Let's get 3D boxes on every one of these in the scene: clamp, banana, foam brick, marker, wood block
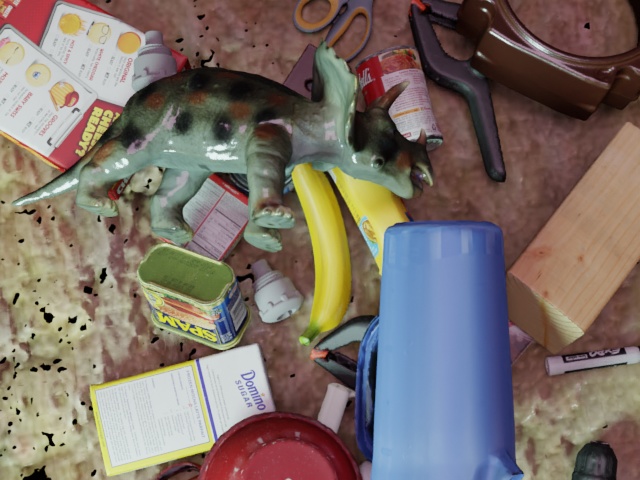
[{"bbox_3d":[0.180,-0.185,1.118,0.164,0.036,0.210,-38,82,-10],"label":"clamp"},{"bbox_3d":[0.077,0.106,1.057,0.171,0.039,0.120,10,97,12],"label":"clamp"},{"bbox_3d":[0.003,0.006,1.080,0.037,0.069,0.198,-8,84,30],"label":"banana"},{"bbox_3d":[-0.008,-0.155,1.113,0.053,0.051,0.078,31,83,6],"label":"foam brick"},{"bbox_3d":[0.289,0.120,1.077,0.121,0.020,0.020,-8,81,1],"label":"marker"},{"bbox_3d":[0.264,-0.002,1.038,0.090,0.091,0.206,39,71,7],"label":"wood block"}]

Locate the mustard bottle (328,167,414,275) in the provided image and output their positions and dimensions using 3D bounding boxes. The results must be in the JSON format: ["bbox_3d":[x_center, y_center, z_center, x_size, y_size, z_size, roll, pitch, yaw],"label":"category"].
[{"bbox_3d":[0.062,-0.024,1.067,0.058,0.096,0.191,-26,81,-4],"label":"mustard bottle"}]

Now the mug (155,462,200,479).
[{"bbox_3d":[-0.124,0.266,1.041,0.081,0.093,0.117,-25,45,-8],"label":"mug"}]

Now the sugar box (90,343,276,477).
[{"bbox_3d":[-0.135,0.170,1.071,0.176,0.048,0.093,-13,81,-4],"label":"sugar box"}]

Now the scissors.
[{"bbox_3d":[0.042,-0.284,1.149,0.096,0.016,0.201,25,83,5],"label":"scissors"}]

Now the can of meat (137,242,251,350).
[{"bbox_3d":[-0.125,0.054,1.053,0.102,0.084,0.057,18,60,18],"label":"can of meat"}]

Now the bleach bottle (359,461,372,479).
[{"bbox_3d":[0.034,0.320,1.034,0.102,0.068,0.251,28,81,5],"label":"bleach bottle"}]

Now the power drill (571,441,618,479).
[{"bbox_3d":[0.192,0.274,1.037,0.187,0.057,0.184,10,78,4],"label":"power drill"}]

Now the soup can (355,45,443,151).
[{"bbox_3d":[0.082,-0.140,1.100,0.068,0.068,0.102,-15,82,-1],"label":"soup can"}]

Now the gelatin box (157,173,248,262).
[{"bbox_3d":[-0.115,-0.019,1.106,0.073,0.030,0.089,36,87,6],"label":"gelatin box"}]

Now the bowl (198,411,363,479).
[{"bbox_3d":[-0.032,0.233,0.983,0.162,0.055,0.162,3,69,-9],"label":"bowl"}]

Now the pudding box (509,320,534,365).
[{"bbox_3d":[0.164,0.074,1.078,0.113,0.039,0.090,41,84,7],"label":"pudding box"}]

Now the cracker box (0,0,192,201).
[{"bbox_3d":[-0.265,-0.164,1.113,0.214,0.072,0.164,30,84,5],"label":"cracker box"}]

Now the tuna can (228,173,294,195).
[{"bbox_3d":[-0.057,-0.086,1.113,0.086,0.034,0.086,0,81,2],"label":"tuna can"}]

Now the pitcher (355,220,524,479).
[{"bbox_3d":[0.104,0.106,0.972,0.149,0.145,0.243,0,88,4],"label":"pitcher"}]
